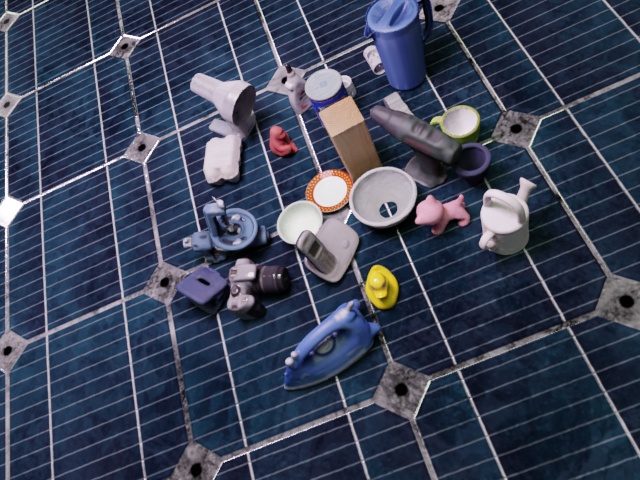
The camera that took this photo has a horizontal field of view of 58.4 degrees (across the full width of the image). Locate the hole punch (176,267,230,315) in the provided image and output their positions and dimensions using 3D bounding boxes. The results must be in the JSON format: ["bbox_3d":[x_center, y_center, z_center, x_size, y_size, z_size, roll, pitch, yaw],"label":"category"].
[{"bbox_3d":[-0.292,0.118,1.448,0.108,0.091,0.101,25,75,28],"label":"hole punch"}]

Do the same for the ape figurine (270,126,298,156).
[{"bbox_3d":[-0.110,-0.280,1.587,0.076,0.092,0.078,-7,62,16],"label":"ape figurine"}]

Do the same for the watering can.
[{"bbox_3d":[0.401,-0.058,1.238,0.100,0.194,0.173,12,69,24],"label":"watering can"}]

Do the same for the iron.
[{"bbox_3d":[0.002,0.232,1.260,0.258,0.142,0.118,-40,58,-3],"label":"iron"}]

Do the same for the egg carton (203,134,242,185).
[{"bbox_3d":[-0.274,-0.229,1.632,0.107,0.069,0.150,-8,62,15],"label":"egg carton"}]

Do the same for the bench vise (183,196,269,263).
[{"bbox_3d":[-0.253,-0.017,1.428,0.207,0.220,0.121,-30,58,3],"label":"bench vise"}]

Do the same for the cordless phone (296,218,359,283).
[{"bbox_3d":[0.012,0.005,1.346,0.093,0.185,0.148,17,71,26],"label":"cordless phone"}]

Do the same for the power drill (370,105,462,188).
[{"bbox_3d":[0.233,-0.219,1.370,0.228,0.209,0.076,27,75,28],"label":"power drill"}]

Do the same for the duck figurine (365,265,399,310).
[{"bbox_3d":[0.136,0.099,1.313,0.077,0.086,0.104,-16,60,11],"label":"duck figurine"}]

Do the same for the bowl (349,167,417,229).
[{"bbox_3d":[0.160,-0.092,1.409,0.167,0.075,0.167,-8,62,15],"label":"bowl"}]

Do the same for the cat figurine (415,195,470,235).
[{"bbox_3d":[0.279,-0.068,1.330,0.127,0.118,0.067,-22,59,8],"label":"cat figurine"}]

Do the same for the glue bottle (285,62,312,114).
[{"bbox_3d":[-0.065,-0.431,1.601,0.037,0.173,0.078,36,80,30],"label":"glue bottle"}]

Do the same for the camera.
[{"bbox_3d":[-0.150,0.111,1.398,0.136,0.101,0.143,-5,63,17],"label":"camera"}]

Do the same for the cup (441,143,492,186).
[{"bbox_3d":[0.351,-0.171,1.371,0.117,0.095,0.092,4,66,21],"label":"cup"}]

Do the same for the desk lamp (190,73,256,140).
[{"bbox_3d":[-0.262,-0.376,1.617,0.202,0.214,0.118,23,73,27],"label":"desk lamp"}]
